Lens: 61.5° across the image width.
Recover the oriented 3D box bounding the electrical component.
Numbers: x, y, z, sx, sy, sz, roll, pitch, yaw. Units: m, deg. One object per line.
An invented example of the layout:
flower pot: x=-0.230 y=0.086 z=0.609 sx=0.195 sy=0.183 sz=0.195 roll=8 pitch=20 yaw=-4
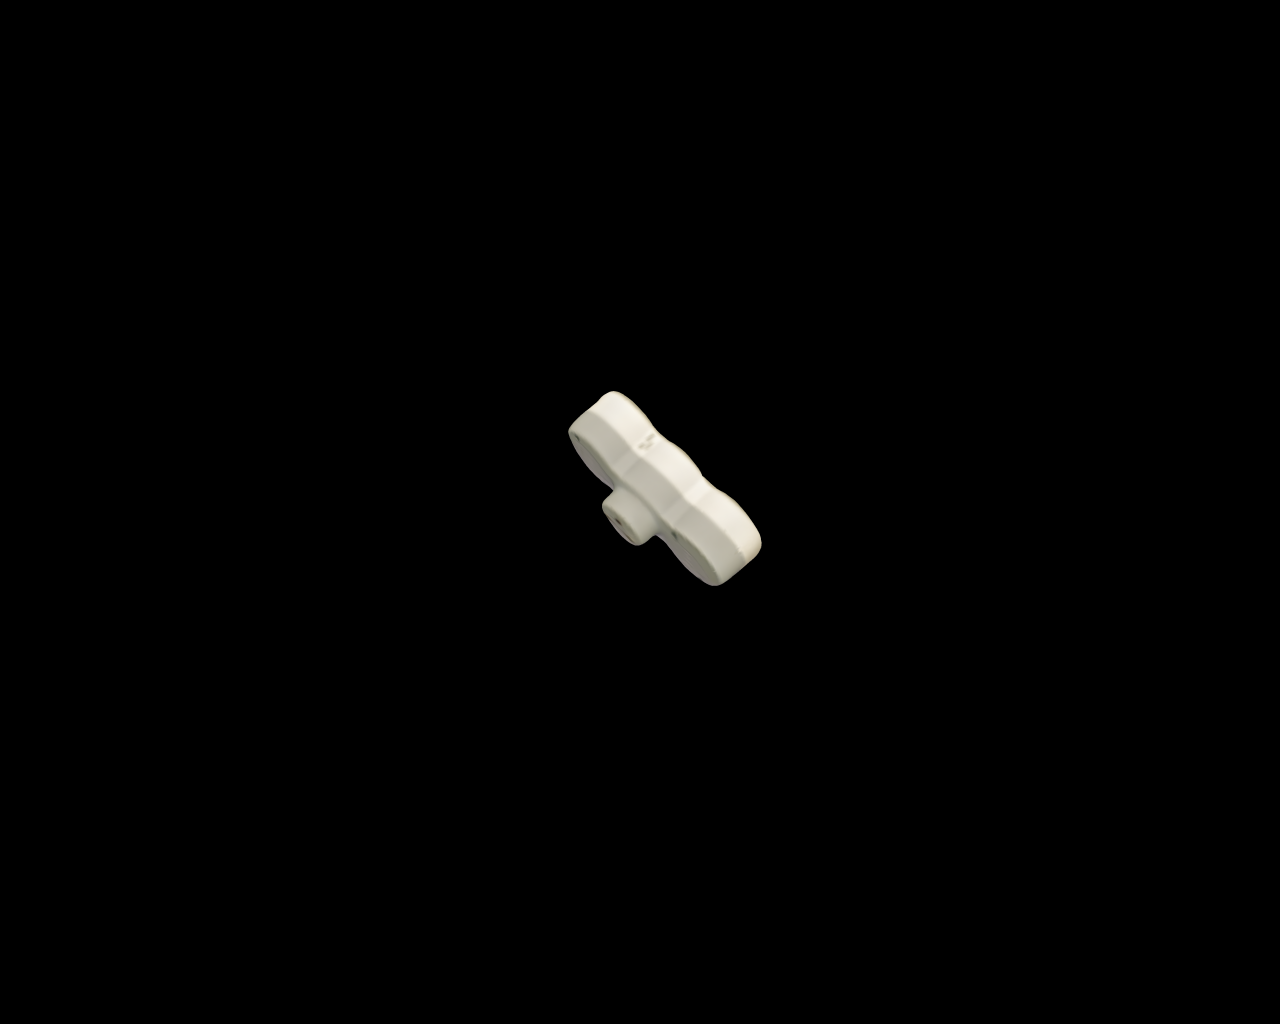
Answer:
electrical component: x=0.001 y=-0.003 z=0.650 sx=0.074 sy=0.138 sz=0.052 roll=-41 pitch=-15 yaw=-14
